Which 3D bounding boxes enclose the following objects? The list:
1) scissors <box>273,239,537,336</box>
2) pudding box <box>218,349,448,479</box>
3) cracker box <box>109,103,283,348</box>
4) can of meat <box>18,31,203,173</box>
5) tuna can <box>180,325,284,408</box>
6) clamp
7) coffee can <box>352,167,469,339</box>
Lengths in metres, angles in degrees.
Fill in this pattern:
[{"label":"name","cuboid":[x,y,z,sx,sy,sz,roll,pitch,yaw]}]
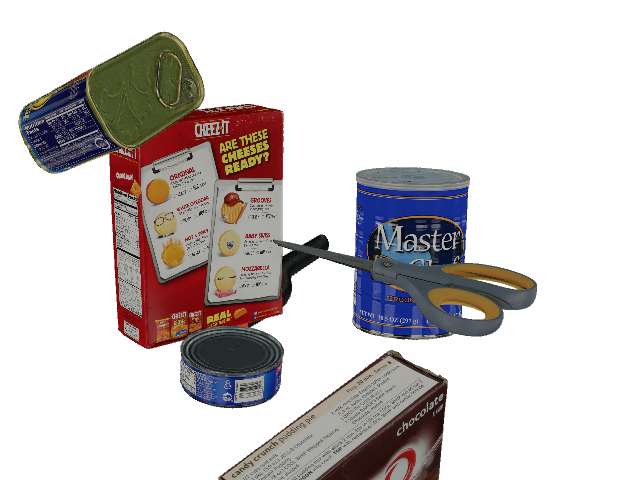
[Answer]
[{"label":"scissors","cuboid":[0.051,0.031,0.759,0.202,0.016,0.096,7,26,12]},{"label":"pudding box","cuboid":[0.008,0.114,0.474,0.039,0.090,0.113,27,44,32]},{"label":"cracker box","cuboid":[-0.119,-0.018,1.044,0.163,0.214,0.072,-12,20,-37]},{"label":"can of meat","cuboid":[-0.143,-0.092,0.726,0.084,0.057,0.101,-15,19,39]},{"label":"tuna can","cuboid":[-0.074,0.105,0.888,0.086,0.034,0.086,4,22,-2]},{"label":"clamp","cuboid":[-0.056,0.039,1.257,0.120,0.039,0.171,-2,40,10]},{"label":"coffee can","cuboid":[0.082,0.009,0.975,0.103,0.140,0.103,1,11,0]}]
